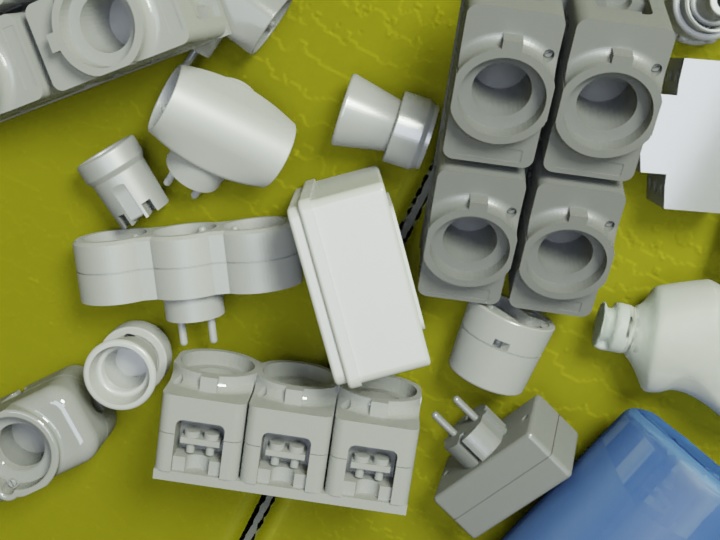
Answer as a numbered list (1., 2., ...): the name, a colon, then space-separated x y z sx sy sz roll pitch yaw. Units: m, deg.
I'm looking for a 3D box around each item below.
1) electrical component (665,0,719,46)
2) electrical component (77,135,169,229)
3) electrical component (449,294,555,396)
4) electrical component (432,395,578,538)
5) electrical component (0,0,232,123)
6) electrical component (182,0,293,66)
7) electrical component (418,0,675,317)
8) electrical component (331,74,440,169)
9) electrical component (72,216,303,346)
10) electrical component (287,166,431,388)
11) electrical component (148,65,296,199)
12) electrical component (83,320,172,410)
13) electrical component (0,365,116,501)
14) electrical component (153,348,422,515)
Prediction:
1. electrical component: 0.201 -0.153 0.616 0.048 0.062 0.048 0 102 2
2. electrical component: -0.144 -0.053 0.660 0.040 0.040 0.046 -29 105 7
3. electrical component: 0.086 0.046 0.665 0.055 0.055 0.047 20 105 -2
4. electrical component: 0.078 0.110 0.670 0.076 0.047 0.083 45 119 -7
5. electrical component: -0.182 -0.151 0.605 0.186 0.060 0.105 -15 101 22
6. electrical component: -0.093 -0.153 0.636 0.077 0.043 0.079 36 101 -5
7. electrical component: 0.097 -0.064 0.600 0.105 0.060 0.186 8 128 0
8. electrical component: 0.015 -0.088 0.645 0.055 0.045 0.045 18 102 -2
9. electrical component: -0.104 0.011 0.665 0.138 0.052 0.073 -5 102 3
10. electrical component: 0.000 0.000 0.631 0.056 0.108 0.108 -15 101 2
11. electrical component: -0.091 -0.074 0.649 0.077 0.044 0.079 25 128 -22
12. electrical component: -0.144 0.058 0.674 0.045 0.055 0.045 0 101 2
13. electrical component: -0.211 0.106 0.684 0.095 0.059 0.053 -25 100 7
14. electrical component: -0.041 0.093 0.660 0.150 0.089 0.061 8 102 0
